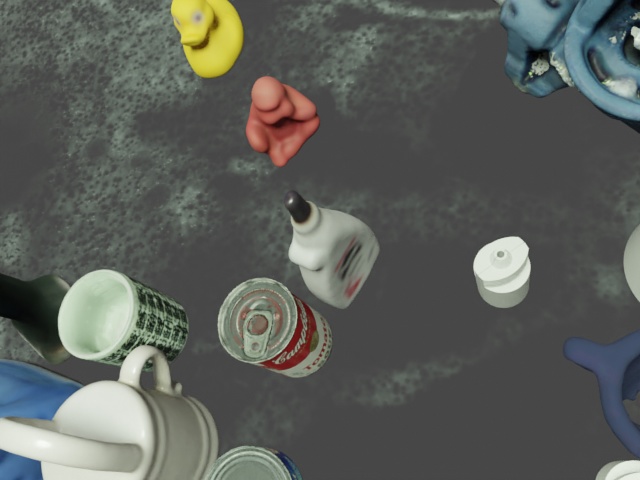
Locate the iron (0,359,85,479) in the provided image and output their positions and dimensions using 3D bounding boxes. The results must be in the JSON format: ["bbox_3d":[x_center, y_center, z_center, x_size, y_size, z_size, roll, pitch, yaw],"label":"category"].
[{"bbox_3d":[-0.344,0.164,0.542,0.257,0.142,0.119,13,75,22],"label":"iron"}]

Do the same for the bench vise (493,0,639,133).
[{"bbox_3d":[0.212,-0.166,0.437,0.206,0.220,0.121,20,78,24],"label":"bench vise"}]

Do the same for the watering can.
[{"bbox_3d":[-0.167,0.171,0.450,0.100,0.194,0.173,-12,67,14],"label":"watering can"}]

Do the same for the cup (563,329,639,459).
[{"bbox_3d":[0.225,0.107,0.399,0.117,0.095,0.092,25,79,25],"label":"cup"}]

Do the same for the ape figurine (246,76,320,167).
[{"bbox_3d":[-0.043,-0.129,0.581,0.077,0.092,0.076,-7,68,16],"label":"ape figurine"}]

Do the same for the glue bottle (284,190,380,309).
[{"bbox_3d":[0.004,0.002,0.469,0.037,0.173,0.078,22,78,25],"label":"glue bottle"}]

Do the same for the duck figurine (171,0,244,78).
[{"bbox_3d":[-0.137,-0.254,0.663,0.077,0.086,0.104,-5,69,17],"label":"duck figurine"}]

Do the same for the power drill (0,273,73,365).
[{"bbox_3d":[-0.319,0.054,0.538,0.229,0.209,0.076,30,82,26],"label":"power drill"}]
